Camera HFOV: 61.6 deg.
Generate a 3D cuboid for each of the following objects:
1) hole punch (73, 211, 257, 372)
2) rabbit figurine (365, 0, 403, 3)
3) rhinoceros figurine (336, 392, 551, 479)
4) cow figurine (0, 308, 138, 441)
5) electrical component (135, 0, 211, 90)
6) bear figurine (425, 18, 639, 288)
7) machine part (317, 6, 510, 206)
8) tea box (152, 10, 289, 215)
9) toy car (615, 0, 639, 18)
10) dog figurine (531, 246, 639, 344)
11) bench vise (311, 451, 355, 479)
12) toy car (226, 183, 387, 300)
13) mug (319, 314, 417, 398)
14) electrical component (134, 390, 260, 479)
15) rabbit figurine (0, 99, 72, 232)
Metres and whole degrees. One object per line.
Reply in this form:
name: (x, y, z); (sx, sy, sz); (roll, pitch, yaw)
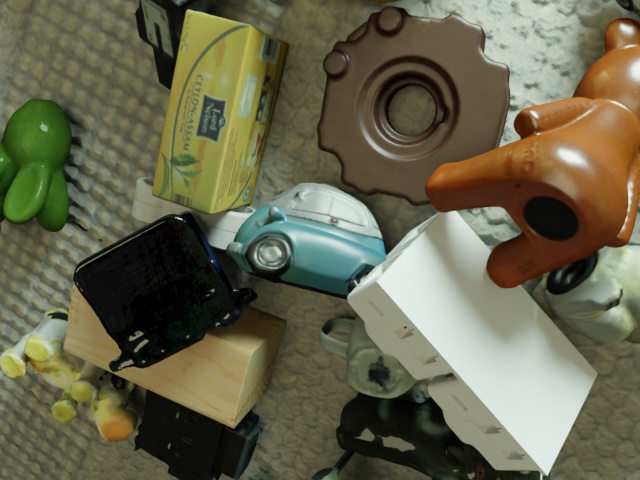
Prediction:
hole punch: (-0.145, 0.041, 0.498); (0.142, 0.092, 0.115); (-29, 104, -8)
rabbit figurine: (0.064, -0.290, 0.425); (0.162, 0.122, 0.173); (15, 86, 12)
rhinoceros figurine: (0.111, 0.186, 0.497); (0.191, 0.112, 0.073); (13, 101, 21)
cow figurine: (-0.277, 0.160, 0.636); (0.068, 0.098, 0.167); (-35, 107, 15)
electrical component: (-0.140, -0.204, 0.529); (0.075, 0.048, 0.119); (36, 151, 21)
bear figurine: (0.195, -0.072, 0.415); (0.120, 0.196, 0.132); (48, 148, -11)
machine part: (0.081, -0.115, 0.479); (0.180, 0.056, 0.179); (4, 102, 16)
tea box: (-0.093, -0.117, 0.513); (0.068, 0.098, 0.169); (20, 104, 13)
toy car: (0.293, -0.166, 0.400); (0.073, 0.056, 0.201); (-37, 88, 20)
dog figurine: (0.294, 0.064, 0.431); (0.190, 0.121, 0.172); (41, 145, -11)
bench vise: (0.088, 0.295, 0.467); (0.241, 0.129, 0.223); (-26, 75, 35)
toy car: (-0.001, -0.002, 0.504); (0.162, 0.109, 0.103); (12, 83, 3)
mug: (0.051, 0.097, 0.501); (0.110, 0.107, 0.080); (15, 103, 13)
electrical component: (-0.136, 0.210, 0.609); (0.134, 0.058, 0.114); (20, 107, 14)
rabbit figurine: (-0.350, -0.081, 0.594); (0.170, 0.121, 0.159); (-32, 82, 6)
